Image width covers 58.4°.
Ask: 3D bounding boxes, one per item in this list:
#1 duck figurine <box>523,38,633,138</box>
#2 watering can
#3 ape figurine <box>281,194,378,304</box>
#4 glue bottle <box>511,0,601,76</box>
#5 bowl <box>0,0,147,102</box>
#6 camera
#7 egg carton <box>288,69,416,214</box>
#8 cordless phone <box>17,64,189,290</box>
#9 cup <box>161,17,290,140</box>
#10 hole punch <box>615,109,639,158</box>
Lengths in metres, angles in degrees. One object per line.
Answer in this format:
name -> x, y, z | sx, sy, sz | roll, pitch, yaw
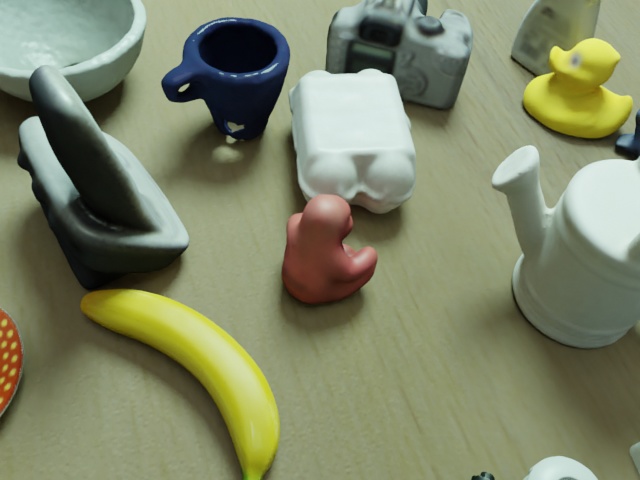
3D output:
duck figurine -> 0.268, -0.158, 0.576 | 0.104, 0.086, 0.078 | 25, 57, 12
watering can -> 0.208, -0.010, 0.401 | 0.173, 0.194, 0.101 | 5, 55, -2
ape figurine -> 0.004, 0.002, 0.435 | 0.076, 0.092, 0.077 | -33, 64, -25
glue bottle -> 0.257, -0.247, 0.583 | 0.037, 0.173, 0.078 | -32, 63, -24
bowl -> -0.247, -0.183, 0.550 | 0.167, 0.075, 0.167 | 3, 55, -4
camera -> 0.089, -0.226, 0.597 | 0.143, 0.101, 0.137 | 15, 55, 5
egg carton -> 0.028, -0.091, 0.516 | 0.107, 0.069, 0.150 | -4, 56, -8
cordless phone -> -0.167, -0.064, 0.408 | 0.094, 0.185, 0.147 | -31, 63, -24
cup -> -0.084, -0.132, 0.518 | 0.118, 0.095, 0.091 | -32, 64, -24
hole punch -> 0.362, -0.102, 0.542 | 0.109, 0.091, 0.101 | -10, 57, -12
